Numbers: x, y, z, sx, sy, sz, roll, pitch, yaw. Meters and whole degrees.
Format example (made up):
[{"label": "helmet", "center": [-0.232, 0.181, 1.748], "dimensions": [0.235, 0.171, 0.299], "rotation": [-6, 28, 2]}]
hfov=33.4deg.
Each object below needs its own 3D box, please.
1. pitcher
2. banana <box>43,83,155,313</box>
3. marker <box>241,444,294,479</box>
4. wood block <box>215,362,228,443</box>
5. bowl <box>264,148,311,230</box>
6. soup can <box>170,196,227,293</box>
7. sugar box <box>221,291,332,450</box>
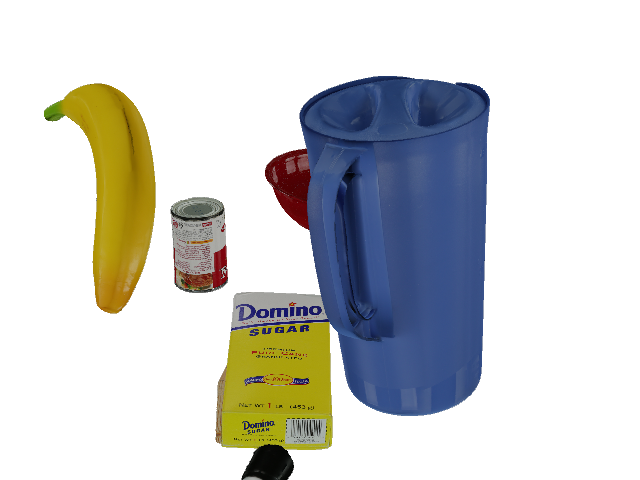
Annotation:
[{"label": "pitcher", "center": [0.057, 0.011, 0.789], "dimensions": [0.149, 0.243, 0.145], "rotation": [-12, 27, -10]}, {"label": "banana", "center": [-0.134, -0.043, 0.683], "dimensions": [0.037, 0.070, 0.198], "rotation": [16, 35, -36]}, {"label": "marker", "center": [-0.037, 0.117, 0.418], "dimensions": [0.020, 0.020, 0.121], "rotation": [0, 23, 20]}, {"label": "wood block", "center": [-0.076, 0.192, 1.435], "dimensions": [0.091, 0.090, 0.206], "rotation": [5, 16, 4]}, {"label": "bowl", "center": [0.015, -0.050, 1.206], "dimensions": [0.162, 0.055, 0.162], "rotation": [4, 27, -2]}, {"label": "soup can", "center": [-0.151, 0.005, 1.326], "dimensions": [0.068, 0.102, 0.068], "rotation": [0, 25, 0]}, {"label": "sugar box", "center": [-0.037, 0.111, 0.949], "dimensions": [0.093, 0.048, 0.176], "rotation": [2, 34, -3]}]
